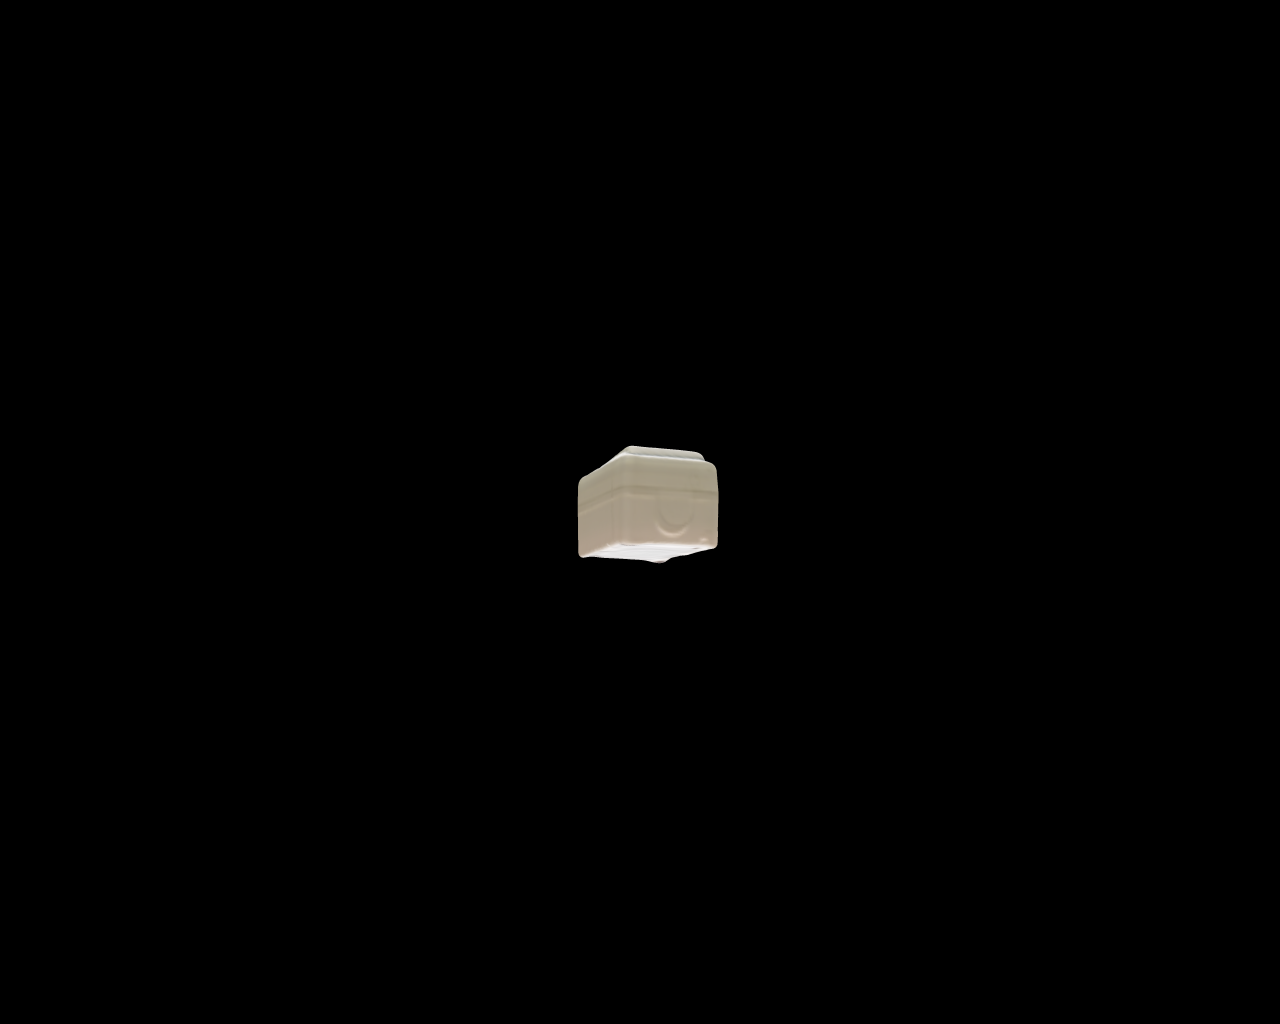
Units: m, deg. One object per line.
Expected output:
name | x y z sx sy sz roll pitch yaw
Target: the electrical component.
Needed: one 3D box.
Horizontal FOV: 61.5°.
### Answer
electrical component | 0.001 -0.003 0.650 0.062 0.061 0.096 4 -10 -23
